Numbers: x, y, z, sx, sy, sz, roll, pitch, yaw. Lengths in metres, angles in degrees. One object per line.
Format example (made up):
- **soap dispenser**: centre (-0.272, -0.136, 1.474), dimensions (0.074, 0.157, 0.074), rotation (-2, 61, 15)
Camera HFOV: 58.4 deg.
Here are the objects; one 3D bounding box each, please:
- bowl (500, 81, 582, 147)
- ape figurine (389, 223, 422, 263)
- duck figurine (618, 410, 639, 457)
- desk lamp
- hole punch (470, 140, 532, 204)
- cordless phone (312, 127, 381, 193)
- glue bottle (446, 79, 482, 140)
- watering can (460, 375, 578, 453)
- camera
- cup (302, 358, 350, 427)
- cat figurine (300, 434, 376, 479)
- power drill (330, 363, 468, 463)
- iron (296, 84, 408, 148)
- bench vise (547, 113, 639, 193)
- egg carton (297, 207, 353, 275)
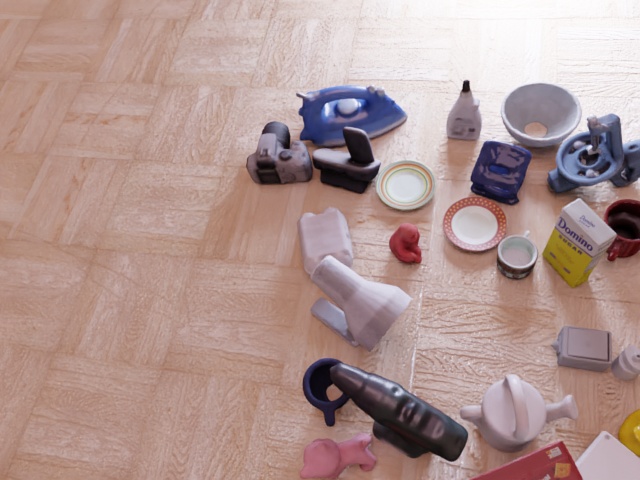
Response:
- **bowl**: centre (0.477, -0.261, 1.250), dimensions (0.167, 0.075, 0.167), rotation (-4, 61, 8)
- **ape figurine**: centre (0.176, -0.001, 1.156), dimensions (0.076, 0.092, 0.078), rotation (25, 69, 22)
- **duck figurine**: centre (0.545, 0.306, 0.926), dimensions (0.104, 0.086, 0.077), rotation (-21, 60, -1)
- **desk lamp**: centre (0.064, 0.120, 1.041), dimensions (0.202, 0.214, 0.118), rotation (34, 73, 25)
- **hole punch**: centre (0.377, -0.142, 1.195), dimensions (0.108, 0.091, 0.101), rotation (21, 68, 20)
- **cordless phone**: centre (0.051, -0.194, 1.229), dimensions (0.147, 0.185, 0.094), rotation (13, 65, 17)
- **glue bottle**: centre (0.313, -0.283, 1.235), dimensions (0.078, 0.173, 0.037), rotation (9, 64, 15)
- **watering can**: centre (0.318, 0.274, 0.923), dimensions (0.173, 0.194, 0.100), rotation (-23, 60, -2)
- **camera**: centre (-0.092, -0.209, 1.313), dimensions (0.143, 0.101, 0.137), rotation (-1, 62, 10)
- **cup**: centre (0.022, 0.282, 1.031), dimensions (0.091, 0.095, 0.117), rotation (-8, 61, 7)
- **cat figurine**: centre (0.027, 0.365, 0.972), dimensions (0.128, 0.118, 0.067), rotation (-18, 60, 1)
- **power drill**: centre (0.127, 0.291, 0.941), dimensions (0.229, 0.209, 0.076), rotation (23, 69, 21)
- **iron**: centre (0.070, -0.307, 1.312), dimensions (0.258, 0.142, 0.118), rotation (-8, 61, 6)
- **bench vise**: centre (0.558, -0.187, 1.111), dimensions (0.207, 0.220, 0.121), rotation (-27, 60, -4)
- **egg carton**: centre (0.011, 0.004, 1.197), dimensions (0.107, 0.069, 0.150), rotation (-14, 60, 3)
